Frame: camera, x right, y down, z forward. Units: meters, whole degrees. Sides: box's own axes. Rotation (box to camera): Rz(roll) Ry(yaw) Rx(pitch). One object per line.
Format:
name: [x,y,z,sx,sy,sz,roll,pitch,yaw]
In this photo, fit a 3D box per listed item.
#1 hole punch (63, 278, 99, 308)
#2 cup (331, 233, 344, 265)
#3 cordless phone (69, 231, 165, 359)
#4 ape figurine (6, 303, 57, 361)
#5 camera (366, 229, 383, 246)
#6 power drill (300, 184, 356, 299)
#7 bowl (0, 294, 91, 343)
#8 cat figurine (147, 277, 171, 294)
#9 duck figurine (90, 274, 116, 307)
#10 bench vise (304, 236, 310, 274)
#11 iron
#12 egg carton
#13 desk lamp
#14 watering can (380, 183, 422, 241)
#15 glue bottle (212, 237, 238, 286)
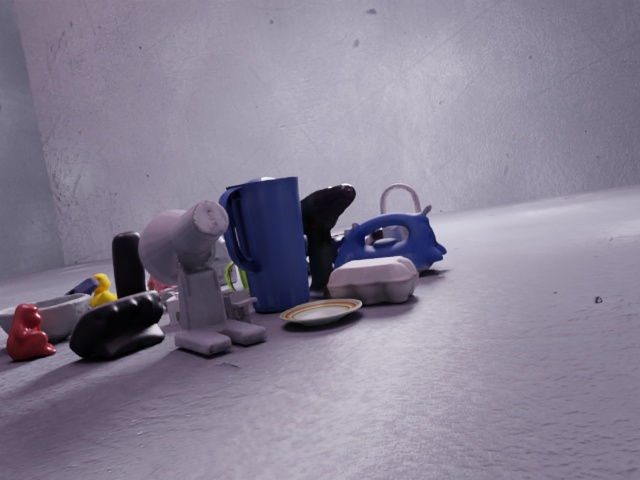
hole punch: [-0.536,0.136,1.263,0.101,0.091,0.108,-12,6,-34]
cup: [0.057,0.034,1.366,0.091,0.095,0.118,-8,5,12]
cordless phone: [-0.327,0.084,0.905,0.093,0.185,0.148,-6,5,30]
ape figurine: [-0.489,0.152,0.965,0.076,0.092,0.077,-10,5,-12]
camera: [0.141,0.009,1.478,0.143,0.101,0.136,-11,5,-26]
power drill: [0.010,0.004,1.106,0.076,0.208,0.228,-12,6,-33]
bowl: [-0.518,0.155,1.088,0.167,0.075,0.167,-9,5,1]
cat figurine: [-0.417,0.085,1.507,0.067,0.118,0.127,-13,6,-41]
duck figurine: [-0.540,0.127,1.419,0.078,0.086,0.104,-11,5,-27]
bench vise: [-0.085,-0.015,1.455,0.208,0.220,0.121,-12,6,-35]
iron: [0.134,0.009,1.228,0.257,0.141,0.119,-7,5,17]
egg carton: [0.092,0.071,0.987,0.150,0.069,0.107,-7,5,21]
desk lamp: [-0.181,0.050,0.870,0.118,0.213,0.202,-12,6,-36]
watering can: [0.194,-0.036,1.341,0.101,0.194,0.173,-9,5,-2]
glue bottle: [-0.267,0.033,1.511,0.078,0.173,0.037,-10,5,-18]
